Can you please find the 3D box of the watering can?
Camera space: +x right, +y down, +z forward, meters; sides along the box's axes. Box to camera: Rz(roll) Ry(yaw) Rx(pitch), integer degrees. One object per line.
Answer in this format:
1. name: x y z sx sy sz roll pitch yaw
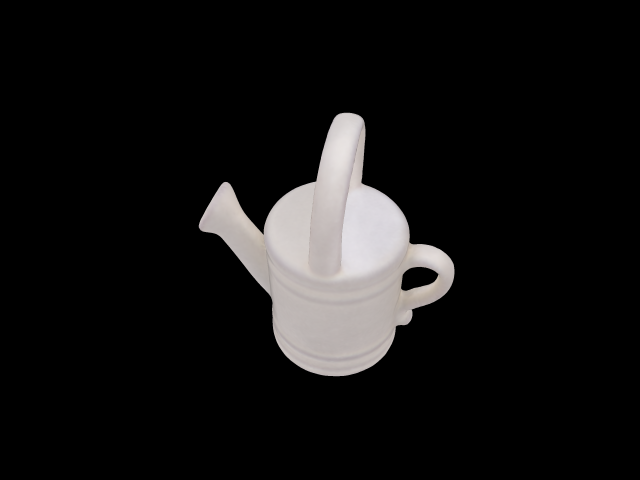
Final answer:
1. watering can: 0.003 0.003 0.398 0.173 0.194 0.101 -5 47 -5
